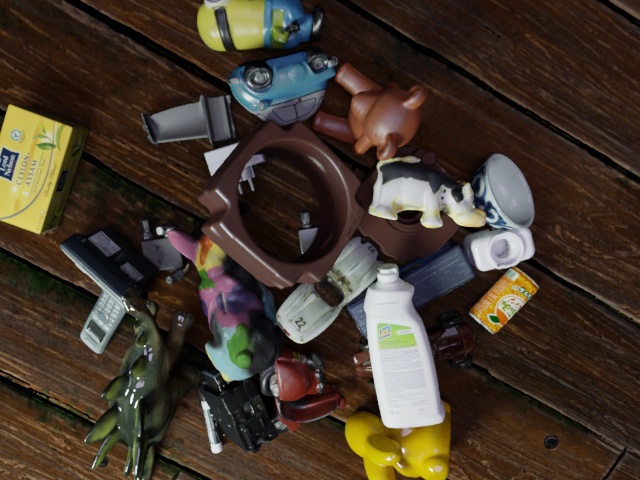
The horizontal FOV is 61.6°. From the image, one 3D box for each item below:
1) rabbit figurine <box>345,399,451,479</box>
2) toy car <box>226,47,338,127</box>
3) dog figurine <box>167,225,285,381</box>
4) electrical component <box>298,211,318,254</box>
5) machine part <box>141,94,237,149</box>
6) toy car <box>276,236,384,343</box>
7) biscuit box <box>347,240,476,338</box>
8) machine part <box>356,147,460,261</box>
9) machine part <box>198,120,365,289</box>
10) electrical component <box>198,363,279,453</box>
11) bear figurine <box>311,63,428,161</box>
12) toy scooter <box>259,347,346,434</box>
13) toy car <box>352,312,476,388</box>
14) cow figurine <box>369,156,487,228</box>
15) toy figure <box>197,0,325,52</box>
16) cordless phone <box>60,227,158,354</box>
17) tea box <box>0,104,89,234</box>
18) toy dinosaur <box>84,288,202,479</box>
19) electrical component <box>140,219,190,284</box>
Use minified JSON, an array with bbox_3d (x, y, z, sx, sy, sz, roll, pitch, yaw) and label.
[{"bbox_3d":[0.120,0.332,0.864,0.173,0.162,0.121,11,111,14],"label":"rabbit figurine"},{"bbox_3d":[-0.051,-0.220,0.788,0.162,0.109,0.102,-15,114,-8],"label":"toy car"},{"bbox_3d":[-0.142,0.073,0.794,0.108,0.192,0.219,-22,115,8],"label":"dog figurine"},{"bbox_3d":[-0.002,-0.003,0.858,0.063,0.021,0.094,-8,98,-1],"label":"electrical component"},{"bbox_3d":[-0.199,-0.176,0.818,0.139,0.039,0.084,-7,104,-2],"label":"machine part"},{"bbox_3d":[0.018,0.073,0.821,0.073,0.056,0.202,47,66,2],"label":"toy car"},{"bbox_3d":[0.143,0.076,0.855,0.203,0.059,0.062,-29,98,4],"label":"biscuit box"},{"bbox_3d":[0.137,-0.055,0.837,0.179,0.056,0.179,0,100,-2],"label":"machine part"},{"bbox_3d":[-0.052,-0.049,0.760,0.201,0.087,0.201,42,64,-20],"label":"machine part"},{"bbox_3d":[-0.136,0.256,0.846,0.058,0.115,0.134,-30,100,-31],"label":"electrical component"},{"bbox_3d":[0.065,-0.177,0.745,0.132,0.196,0.120,27,101,-5],"label":"bear figurine"},{"bbox_3d":[-0.025,0.239,0.857,0.135,0.075,0.183,-6,125,-4],"label":"toy scooter"},{"bbox_3d":[0.156,0.183,0.878,0.202,0.053,0.089,-14,102,-1],"label":"toy car"},{"bbox_3d":[0.161,-0.068,0.775,0.167,0.068,0.098,7,96,-4],"label":"cow figurine"},{"bbox_3d":[-0.087,-0.313,0.778,0.180,0.082,0.089,6,97,-5],"label":"toy figure"},{"bbox_3d":[-0.352,0.085,0.840,0.146,0.089,0.184,41,120,3],"label":"cordless phone"},{"bbox_3d":[-0.428,-0.106,0.807,0.098,0.068,0.169,19,99,-5],"label":"tea box"},{"bbox_3d":[-0.265,0.251,0.805,0.105,0.198,0.470,13,132,7],"label":"toy dinosaur"},{"bbox_3d":[-0.242,0.018,0.843,0.078,0.045,0.102,-2,99,-3],"label":"electrical component"}]
